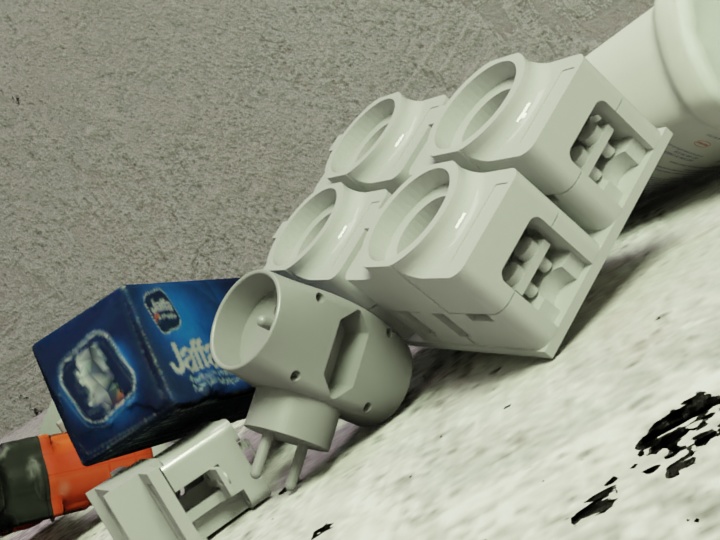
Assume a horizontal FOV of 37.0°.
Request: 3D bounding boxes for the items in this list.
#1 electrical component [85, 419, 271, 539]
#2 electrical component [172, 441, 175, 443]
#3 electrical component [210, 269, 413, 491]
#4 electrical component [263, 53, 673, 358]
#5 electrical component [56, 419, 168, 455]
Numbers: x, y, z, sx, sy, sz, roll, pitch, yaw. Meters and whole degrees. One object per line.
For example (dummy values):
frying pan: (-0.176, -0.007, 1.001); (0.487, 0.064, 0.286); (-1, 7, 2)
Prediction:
electrical component: (-0.076, 0.096, 0.461); (0.064, 0.042, 0.081); (-31, 4, -25)
electrical component: (-0.088, 0.064, 0.776); (0.109, 0.056, 0.109); (-29, 6, 41)
electrical component: (-0.024, 0.051, 0.446); (0.043, 0.077, 0.079); (-1, 67, 49)
electrical component: (0.032, -0.026, 0.480); (0.105, 0.060, 0.186); (-59, 23, -16)
electrical component: (-0.186, 0.122, 0.798); (0.054, 0.059, 0.095); (-35, 5, -21)
